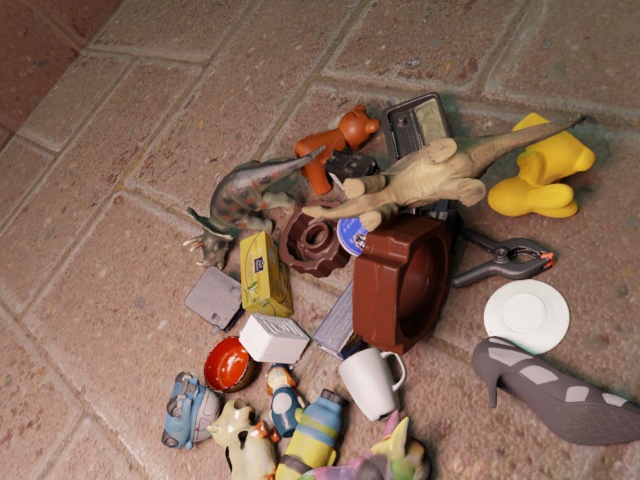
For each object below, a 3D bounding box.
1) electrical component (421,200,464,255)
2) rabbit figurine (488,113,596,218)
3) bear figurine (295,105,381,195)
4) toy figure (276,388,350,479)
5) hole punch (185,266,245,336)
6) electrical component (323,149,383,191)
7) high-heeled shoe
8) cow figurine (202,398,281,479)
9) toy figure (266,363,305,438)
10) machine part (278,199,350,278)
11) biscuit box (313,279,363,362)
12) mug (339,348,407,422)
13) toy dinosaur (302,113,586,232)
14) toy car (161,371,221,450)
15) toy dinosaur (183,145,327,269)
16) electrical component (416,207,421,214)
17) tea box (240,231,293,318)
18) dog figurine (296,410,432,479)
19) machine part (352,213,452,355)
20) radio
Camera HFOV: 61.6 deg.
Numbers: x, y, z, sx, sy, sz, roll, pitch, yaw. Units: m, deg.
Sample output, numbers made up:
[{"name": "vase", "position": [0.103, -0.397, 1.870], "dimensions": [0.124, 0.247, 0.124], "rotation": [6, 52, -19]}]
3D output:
[{"name": "electrical component", "position": [0.227, -0.034, 1.014], "dimensions": [0.075, 0.047, 0.119], "rotation": [-1, 61, 32]}, {"name": "rabbit figurine", "position": [0.378, -0.104, 0.934], "dimensions": [0.173, 0.121, 0.162], "rotation": [-46, 58, 11]}, {"name": "bear figurine", "position": [0.043, -0.213, 1.227], "dimensions": [0.196, 0.131, 0.120], "rotation": [-29, 48, -10]}, {"name": "toy figure", "position": [-0.015, 0.339, 0.901], "dimensions": [0.082, 0.089, 0.180], "rotation": [9, 69, 46]}, {"name": "hole punch", "position": [-0.217, 0.132, 1.184], "dimensions": [0.116, 0.092, 0.142], "rotation": [34, 79, 12]}, {"name": "electrical component", "position": [0.089, -0.128, 1.121], "dimensions": [0.134, 0.114, 0.058], "rotation": [25, 79, 35]}, {"name": "high-heeled shoe", "position": [0.349, 0.208, 0.783], "dimensions": [0.249, 0.086, 0.145], "rotation": [7, 33, 17]}, {"name": "cow figurine", "position": [-0.136, 0.377, 0.964], "dimensions": [0.127, 0.085, 0.195], "rotation": [-27, 50, 8]}, {"name": "toy figure", "position": [-0.067, 0.285, 0.995], "dimensions": [0.064, 0.057, 0.155], "rotation": [-6, 46, -17]}, {"name": "machine part", "position": [-0.002, -0.003, 1.140], "dimensions": [0.179, 0.056, 0.179], "rotation": [-17, 53, 25]}, {"name": "biscuit box", "position": [0.073, 0.117, 0.962], "dimensions": [0.063, 0.059, 0.202], "rotation": [24, 66, 34]}, {"name": "mug", "position": [0.099, 0.242, 0.903], "dimensions": [0.109, 0.080, 0.107], "rotation": [-30, 60, 10]}, {"name": "toy dinosaur", "position": [0.195, -0.112, 0.850], "dimensions": [0.472, 0.105, 0.198], "rotation": [-16, 9, 13]}, {"name": "toy car", "position": [-0.243, 0.332, 1.041], "dimensions": [0.109, 0.103, 0.161], "rotation": [-87, 13, -55]}, {"name": "toy dinosaur", "position": [-0.167, -0.095, 1.178], "dimensions": [0.404, 0.192, 0.131], "rotation": [-50, 52, 37]}, {"name": "electrical component", "position": [0.174, -0.043, 1.036], "dimensions": [0.021, 0.094, 0.063], "rotation": [20, 67, -7]}, {"name": "tea box", "position": [-0.114, 0.079, 1.132], "dimensions": [0.068, 0.098, 0.170], "rotation": [-23, 49, 19]}, {"name": "dog figurine", "position": [0.060, 0.352, 0.806], "dimensions": [0.192, 0.108, 0.219], "rotation": [27, 77, 2]}, {"name": "machine part", "position": [0.135, 0.067, 0.882], "dimensions": [0.087, 0.201, 0.201], "rotation": [16, 26, 33]}, {"name": "radio", "position": [0.205, -0.190, 1.101], "dimensions": [0.131, 0.073, 0.230], "rotation": [-14, 52, 12]}]
